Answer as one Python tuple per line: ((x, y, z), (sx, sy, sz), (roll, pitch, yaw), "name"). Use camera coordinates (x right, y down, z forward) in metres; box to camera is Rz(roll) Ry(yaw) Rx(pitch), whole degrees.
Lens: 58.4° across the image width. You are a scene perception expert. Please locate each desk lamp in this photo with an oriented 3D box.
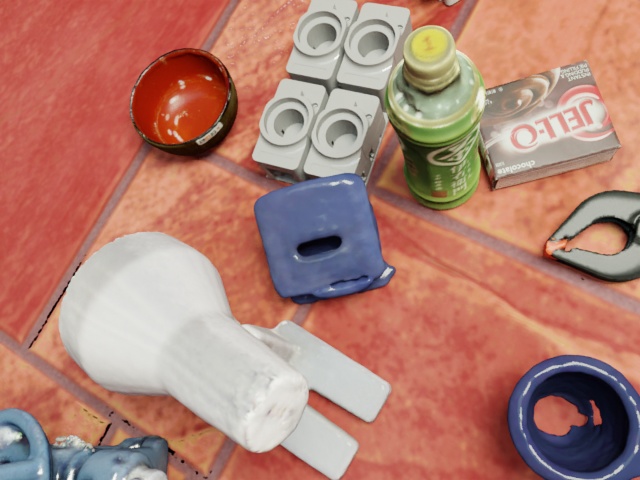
((-0.063, 0.095, 0.444), (0.202, 0.214, 0.118), (28, 83, 19), "desk lamp")

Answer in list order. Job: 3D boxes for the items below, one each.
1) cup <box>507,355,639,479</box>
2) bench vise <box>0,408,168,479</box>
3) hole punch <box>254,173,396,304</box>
((0.198, 0.142, 0.430), (0.117, 0.095, 0.092), (27, 83, 19), "cup")
((-0.236, 0.186, 0.459), (0.207, 0.220, 0.121), (-21, 71, 8), "bench vise")
((0.005, 0.002, 0.518), (0.108, 0.091, 0.101), (-14, 72, 10), "hole punch")
